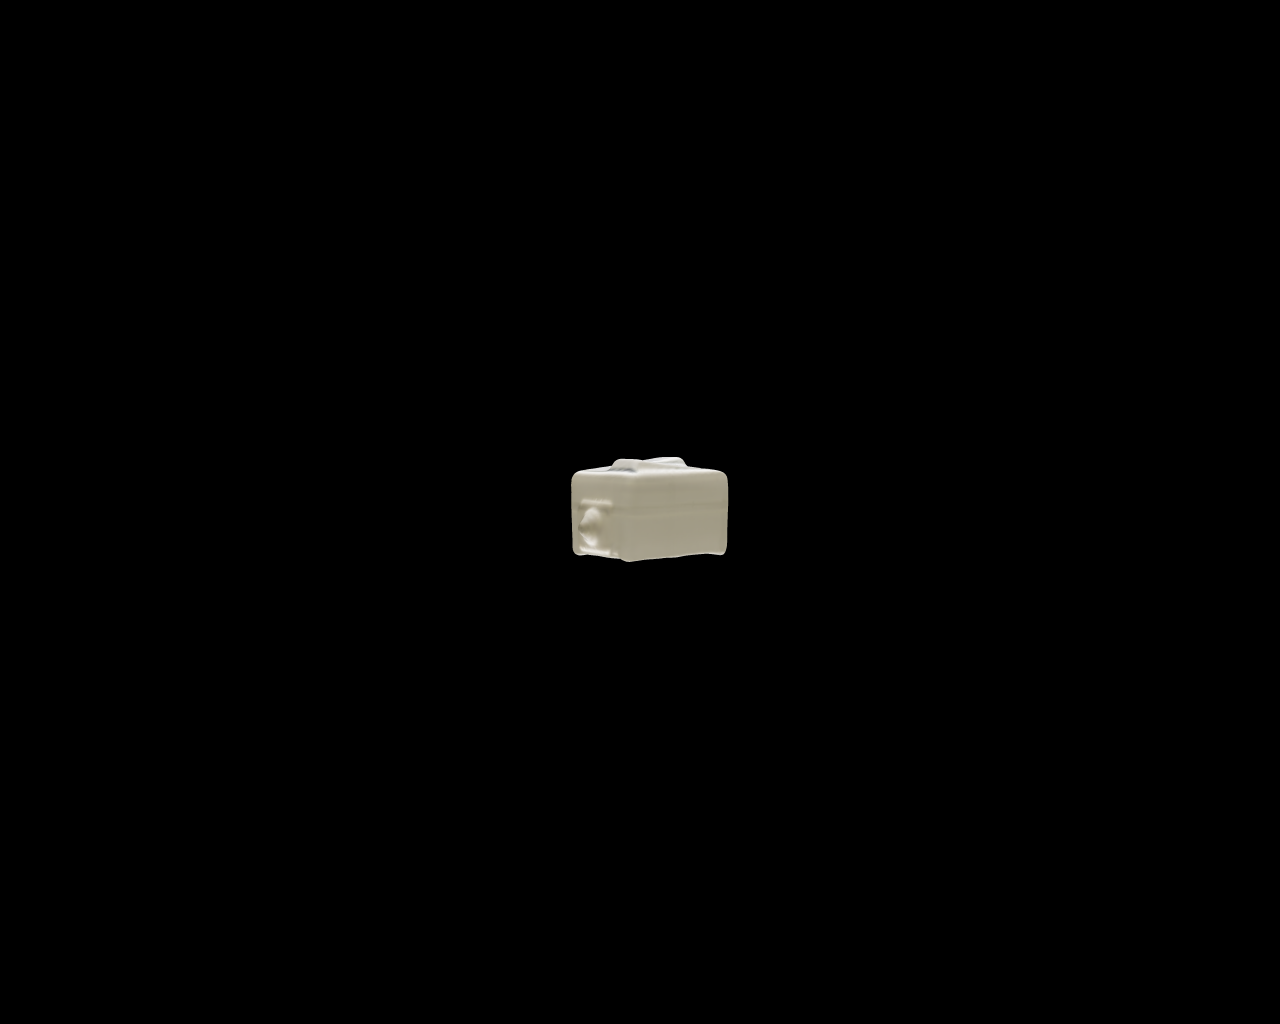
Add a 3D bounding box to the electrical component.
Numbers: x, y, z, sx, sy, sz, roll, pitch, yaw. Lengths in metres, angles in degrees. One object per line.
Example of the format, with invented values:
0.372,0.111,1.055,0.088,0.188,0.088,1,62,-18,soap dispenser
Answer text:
0.001,-0.003,0.650,0.096,0.061,0.061,-3,5,-37,electrical component
